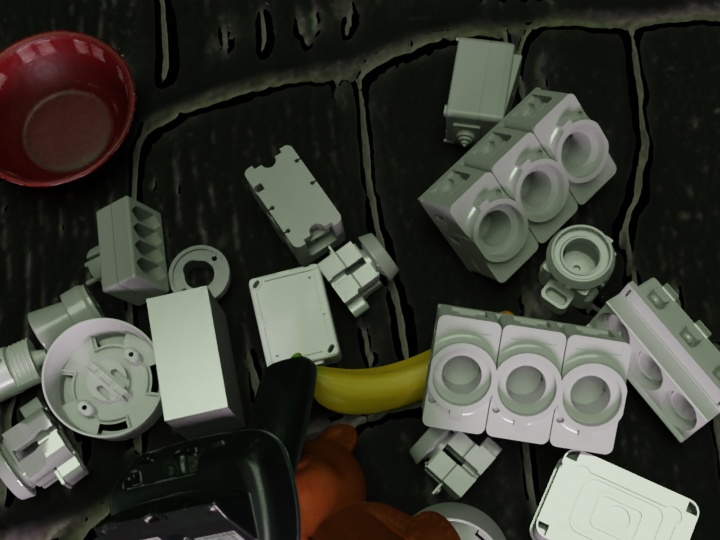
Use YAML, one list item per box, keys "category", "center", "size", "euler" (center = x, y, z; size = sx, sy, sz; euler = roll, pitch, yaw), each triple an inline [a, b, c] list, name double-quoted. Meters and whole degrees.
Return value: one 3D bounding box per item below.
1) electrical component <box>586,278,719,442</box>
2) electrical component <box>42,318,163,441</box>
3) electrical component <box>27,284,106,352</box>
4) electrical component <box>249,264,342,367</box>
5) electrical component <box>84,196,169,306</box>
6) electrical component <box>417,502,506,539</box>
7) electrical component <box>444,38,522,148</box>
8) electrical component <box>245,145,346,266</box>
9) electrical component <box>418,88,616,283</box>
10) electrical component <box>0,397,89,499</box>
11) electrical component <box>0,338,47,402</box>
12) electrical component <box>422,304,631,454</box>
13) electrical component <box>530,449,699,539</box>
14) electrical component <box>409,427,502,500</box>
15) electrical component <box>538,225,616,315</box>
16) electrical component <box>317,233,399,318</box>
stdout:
- category: "electrical component"
  center: [0.254, 0.071, 0.888]
  size: [0.063, 0.078, 0.121]
  euler: [-27, 69, -28]
- category: "electrical component"
  center: [-0.213, 0.096, 0.917]
  size: [0.099, 0.064, 0.099]
  euler: [-2, 70, 4]
- category: "electrical component"
  center: [-0.258, 0.044, 0.950]
  size: [0.055, 0.045, 0.045]
  euler: [-31, 71, -7]
- category: "electrical component"
  center: [-0.053, 0.051, 0.925]
  size: [0.062, 0.061, 0.096]
  euler: [-14, 78, -1]
- category: "electrical component"
  center: [-0.218, -0.010, 0.963]
  size: [0.076, 0.047, 0.083]
  euler: [-24, 61, 23]
- category: "electrical component"
  center: [0.072, 0.238, 0.856]
  size: [0.099, 0.064, 0.099]
  euler: [-1, 84, 6]
- category: "electrical component"
  center: [0.112, -0.154, 0.982]
  size: [0.061, 0.061, 0.096]
  euler: [8, 71, 7]
- category: "electrical component"
  center: [-0.057, -0.056, 0.963]
  size: [0.050, 0.055, 0.089]
  euler: [-33, 71, -7]
- category: "electrical component"
  center: [0.140, -0.073, 0.927]
  size: [0.150, 0.062, 0.089]
  euler: [-43, 118, -11]
- category: "electrical component"
  center: [-0.274, 0.155, 0.905]
  size: [0.057, 0.058, 0.078]
  euler: [-35, 72, -11]
- category: "electrical component"
  center: [-0.311, 0.090, 0.938]
  size: [0.081, 0.043, 0.043]
  euler: [-25, 70, -4]
- category: "electrical component"
  center: [0.129, 0.086, 0.851]
  size: [0.150, 0.061, 0.089]
  euler: [9, 99, 2]
- category: "electrical component"
  center: [0.199, 0.200, 0.851]
  size: [0.113, 0.057, 0.078]
  euler: [23, 74, 12]
- category: "electrical component"
  center: [0.074, 0.153, 0.884]
  size: [0.055, 0.048, 0.066]
  euler: [42, 78, 9]
- category: "electrical component"
  center: [0.188, -0.005, 0.925]
  size: [0.058, 0.057, 0.078]
  euler: [36, 77, 15]
- category: "electrical component"
  center: [0.000, 0.000, 0.945]
  size: [0.055, 0.048, 0.066]
  euler: [-37, 71, 0]
